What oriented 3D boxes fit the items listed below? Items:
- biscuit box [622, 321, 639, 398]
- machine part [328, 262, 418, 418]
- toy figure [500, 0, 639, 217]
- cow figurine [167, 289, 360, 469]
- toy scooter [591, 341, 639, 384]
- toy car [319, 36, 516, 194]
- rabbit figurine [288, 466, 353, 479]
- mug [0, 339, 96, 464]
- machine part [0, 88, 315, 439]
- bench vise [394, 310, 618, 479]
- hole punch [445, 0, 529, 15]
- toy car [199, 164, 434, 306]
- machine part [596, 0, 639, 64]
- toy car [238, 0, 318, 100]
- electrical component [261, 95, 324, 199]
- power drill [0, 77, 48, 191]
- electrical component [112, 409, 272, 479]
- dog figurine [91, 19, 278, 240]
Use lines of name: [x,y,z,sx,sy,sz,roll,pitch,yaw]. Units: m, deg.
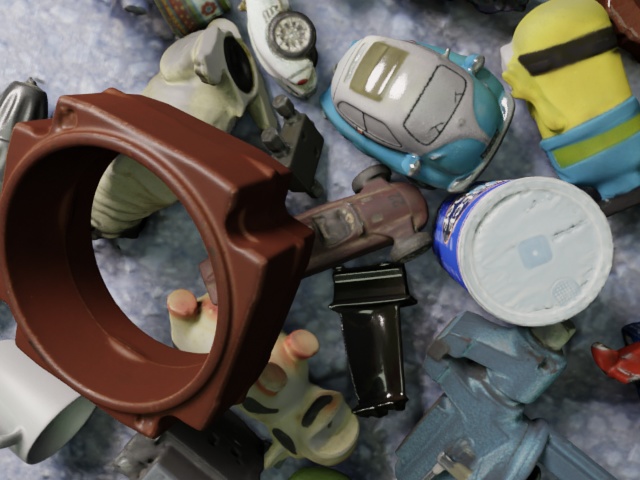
biscuit box: [0.332,0.170,0.475,0.059,0.063,0.202,-17,94,6]
machine part: [0.050,0.087,0.482,0.084,0.039,0.139,-2,71,-1]
toy figure: [0.220,-0.110,0.445,0.089,0.082,0.180,-31,90,21]
cow figurine: [-0.050,0.125,0.476,0.195,0.085,0.127,37,141,12]
toy scooter: [0.280,0.122,0.406,0.135,0.075,0.183,-6,92,6]
toy car: [0.066,-0.115,0.428,0.162,0.103,0.109,34,95,23]
rabbit figurine: [0.017,0.287,0.477,0.159,0.121,0.170,-1,99,-3]
mug: [-0.282,0.147,0.496,0.107,0.109,0.080,34,108,12]
machine part: [-0.121,0.016,0.368,0.202,0.087,0.200,28,112,12]
bench vise: [0.181,0.176,0.447,0.241,0.129,0.223,39,105,17]
hole punch: [0.119,-0.264,0.446,0.142,0.092,0.115,17,126,-1]
toy car: [-0.001,-0.001,0.451,0.202,0.053,0.089,-19,69,-13]
machine part: [0.294,-0.237,0.443,0.179,0.056,0.179,0,94,3]
toy car: [-0.052,-0.214,0.458,0.056,0.073,0.201,-23,93,2]
electrical component: [-0.019,-0.079,0.475,0.021,0.094,0.063,0,61,31]
power drill: [-0.367,-0.054,0.498,0.207,0.086,0.231,13,99,-5]
electrical component: [-0.108,0.192,0.470,0.115,0.134,0.058,38,98,-3]
dog figurine: [-0.147,-0.094,0.472,0.191,0.121,0.172,-9,62,21]
